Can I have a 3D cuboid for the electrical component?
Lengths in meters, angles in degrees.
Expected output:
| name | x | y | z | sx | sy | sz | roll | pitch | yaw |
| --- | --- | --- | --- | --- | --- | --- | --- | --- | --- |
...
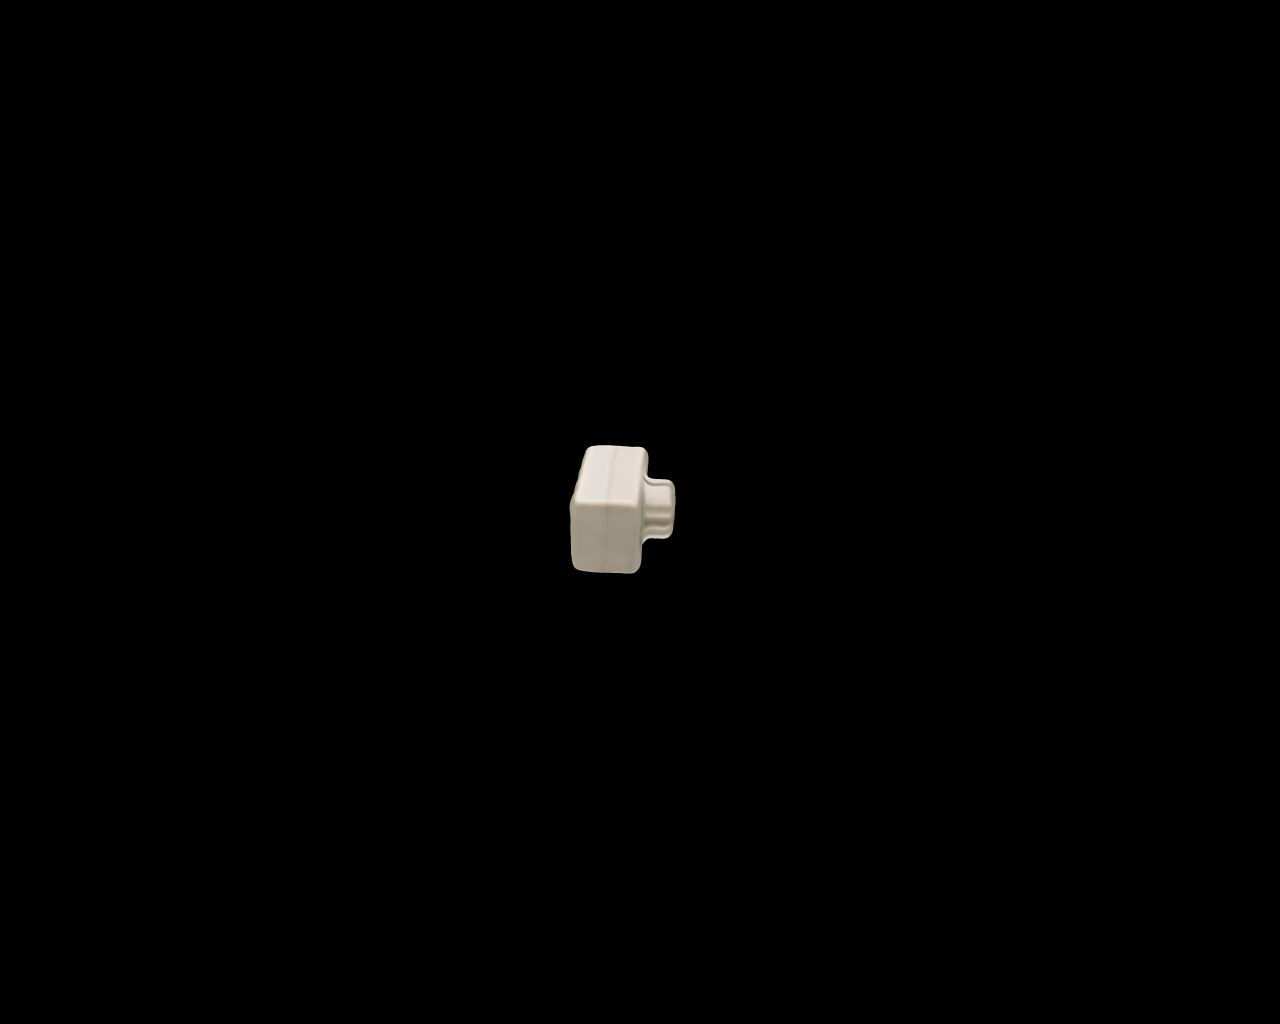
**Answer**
| name | x | y | z | sx | sy | sz | roll | pitch | yaw |
| --- | --- | --- | --- | --- | --- | --- | --- | --- | --- |
| electrical component | 0.001 | -0.003 | 0.650 | 0.076 | 0.047 | 0.083 | 2 | 27 | 3 |
